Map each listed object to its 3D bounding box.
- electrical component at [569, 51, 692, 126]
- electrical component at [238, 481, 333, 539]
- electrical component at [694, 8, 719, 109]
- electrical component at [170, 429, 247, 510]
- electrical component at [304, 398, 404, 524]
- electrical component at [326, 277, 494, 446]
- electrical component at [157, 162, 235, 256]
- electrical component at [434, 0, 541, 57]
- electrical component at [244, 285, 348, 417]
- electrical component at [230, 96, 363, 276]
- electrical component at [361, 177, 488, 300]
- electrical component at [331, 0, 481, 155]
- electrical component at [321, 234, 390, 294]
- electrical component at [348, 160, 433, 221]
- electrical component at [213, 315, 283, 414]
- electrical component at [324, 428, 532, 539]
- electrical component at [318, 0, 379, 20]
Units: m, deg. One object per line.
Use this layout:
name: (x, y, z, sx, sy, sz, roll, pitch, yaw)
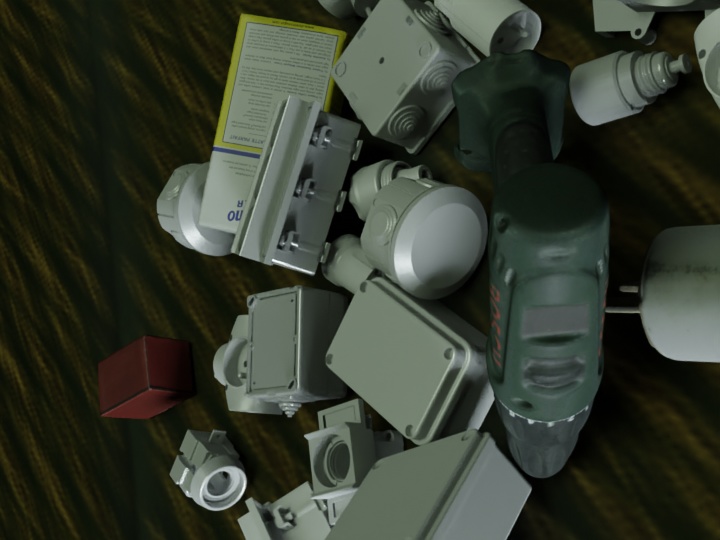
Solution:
electrical component: (0.168, -0.117, 0.668, 0.078, 0.040, 0.040, -13, 72, 43)
electrical component: (-0.030, 0.218, 0.769, 0.063, 0.078, 0.121, -33, 54, 1)
electrical component: (0.236, -0.118, 0.597, 0.079, 0.044, 0.077, -35, 58, 35)
electrical component: (-0.125, 0.167, 0.894, 0.055, 0.048, 0.066, 36, 106, 51)
electrical component: (-0.001, 0.136, 0.762, 0.042, 0.064, 0.081, -24, 64, 40)
electrical component: (0.037, 0.063, 0.746, 0.113, 0.057, 0.078, 37, 107, 43)
electrical component: (-0.130, -0.054, 0.926, 0.051, 0.080, 0.080, 11, 89, 51)
electrical component: (0.087, -0.183, 0.762, 0.043, 0.043, 0.081, -56, 48, 20)
electrical component: (-0.046, 0.065, 0.826, 0.062, 0.061, 0.096, -12, 72, 43)
electrical component: (-0.046, -0.061, 0.808, 0.079, 0.063, 0.121, -164, 92, -74)
electrical component: (0.044, -0.024, 0.744, 0.051, 0.080, 0.080, 30, 102, 50)
electrical component: (0.032, -0.150, 0.806, 0.099, 0.048, 0.099, -51, 48, 25)
electrical component: (0.000, 0.000, 0.811, 0.046, 0.040, 0.040, 34, 105, 39)
electrical component: (0.025, -0.061, 0.797, 0.062, 0.043, 0.043, -16, 70, 40)
electrical component: (-0.094, 0.078, 0.883, 0.079, 0.044, 0.077, -4, 78, 45)
electrical component: (0.036, 0.163, 0.671, 0.109, 0.056, 0.108, -28, 17, 46)
electrical component: (0.006, -0.227, 0.852, 0.077, 0.044, 0.079, -40, 55, 32)
